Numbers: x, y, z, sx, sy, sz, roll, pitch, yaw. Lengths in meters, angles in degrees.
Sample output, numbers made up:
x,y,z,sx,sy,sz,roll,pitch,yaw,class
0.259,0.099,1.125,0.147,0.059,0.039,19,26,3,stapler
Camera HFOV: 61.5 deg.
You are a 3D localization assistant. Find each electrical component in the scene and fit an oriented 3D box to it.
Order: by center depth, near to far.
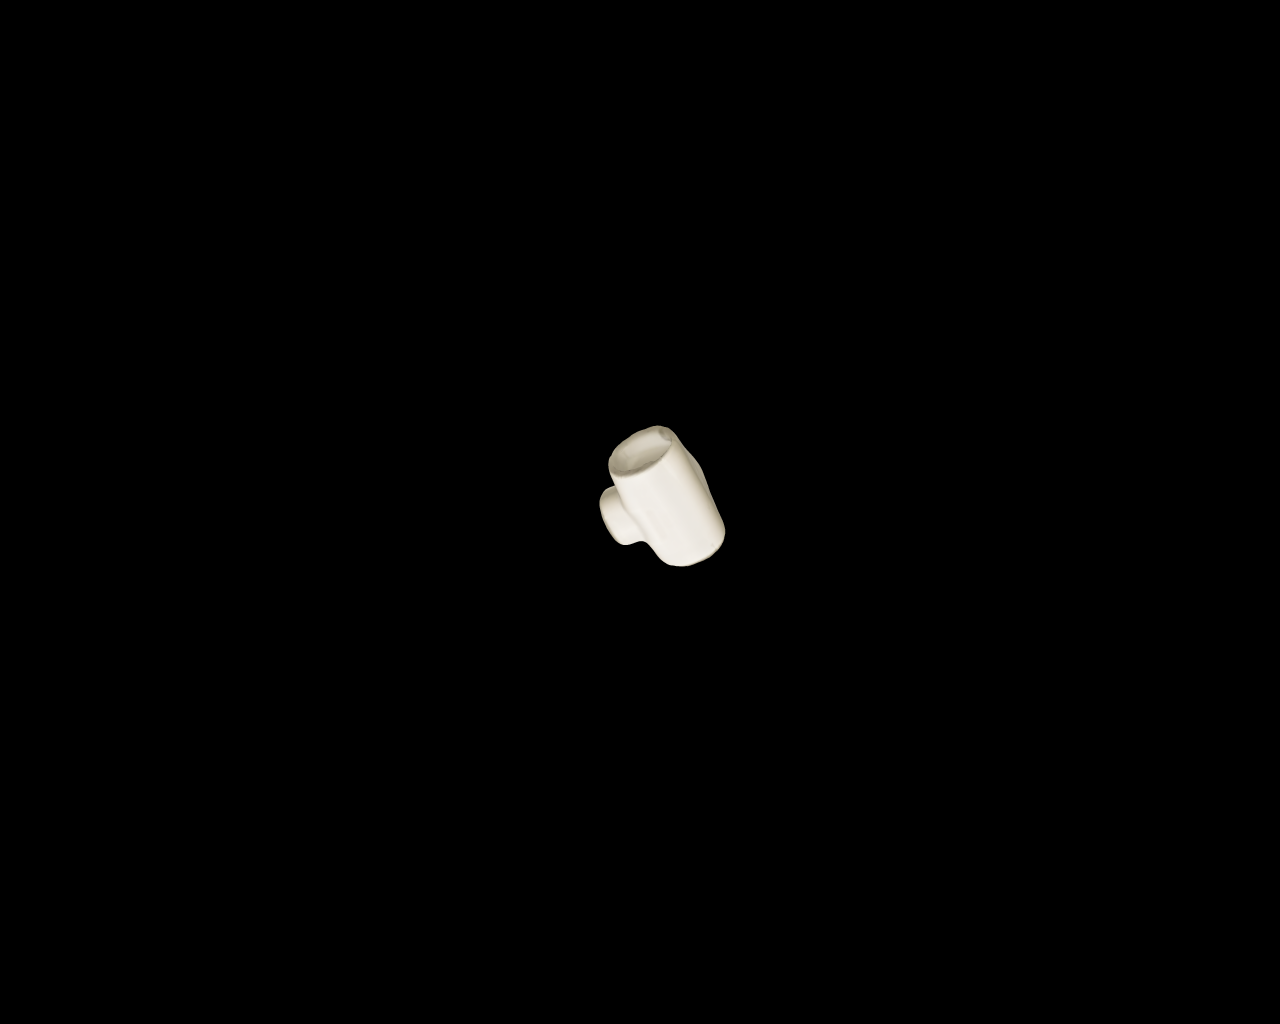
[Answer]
x,y,z,sx,sy,sz,roll,pitch,yaw,class
0.001,-0.003,0.650,0.079,0.077,0.043,-21,36,16,electrical component
